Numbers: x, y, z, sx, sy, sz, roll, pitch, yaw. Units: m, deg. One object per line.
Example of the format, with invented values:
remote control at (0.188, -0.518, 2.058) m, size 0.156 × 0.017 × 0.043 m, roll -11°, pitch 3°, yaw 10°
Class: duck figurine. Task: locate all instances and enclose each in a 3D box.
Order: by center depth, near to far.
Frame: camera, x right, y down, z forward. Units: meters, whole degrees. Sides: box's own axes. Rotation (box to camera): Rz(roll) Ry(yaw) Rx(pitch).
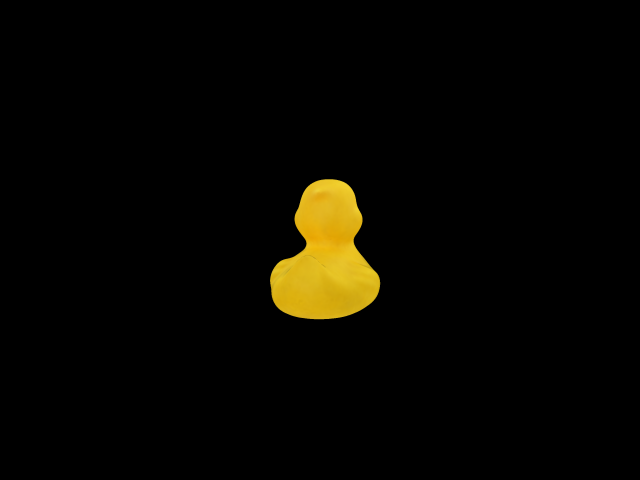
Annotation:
duck figurine at (0.004, 0.001, 0.400) m, size 0.077 × 0.086 × 0.105 m, roll 4°, pitch 14°, yaw 15°
